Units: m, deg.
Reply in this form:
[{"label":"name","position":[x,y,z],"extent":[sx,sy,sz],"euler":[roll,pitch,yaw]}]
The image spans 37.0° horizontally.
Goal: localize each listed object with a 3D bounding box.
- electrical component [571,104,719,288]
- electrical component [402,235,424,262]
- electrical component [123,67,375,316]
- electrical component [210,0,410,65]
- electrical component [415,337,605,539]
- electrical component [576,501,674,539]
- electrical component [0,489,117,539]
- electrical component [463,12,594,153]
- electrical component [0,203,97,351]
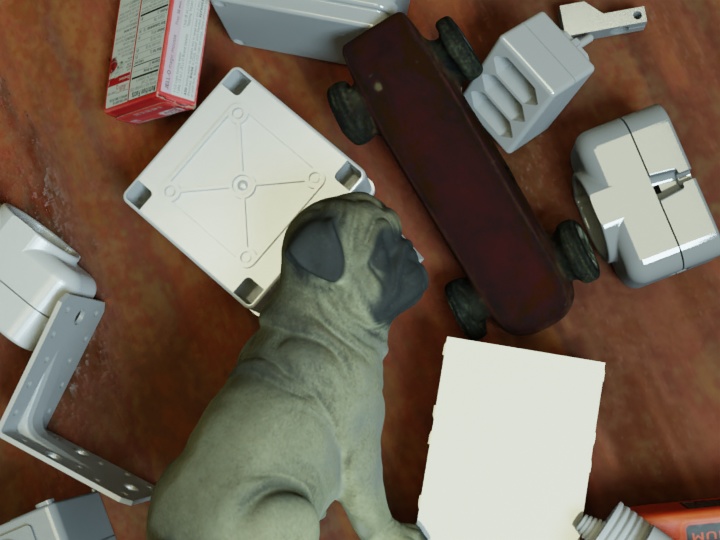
[{"label":"electrical component","position":[0.163,-0.041,0.631],"extent":[0.059,0.053,0.095],"euler":[-21,81,3]},{"label":"electrical component","position":[0.000,0.000,0.640],"extent":[0.055,0.066,0.048],"euler":[-47,74,19]},{"label":"electrical component","position":[-0.066,-0.046,0.654],"extent":[0.109,0.056,0.108],"euler":[40,88,9]},{"label":"electrical component","position":[-0.028,-0.168,0.655],"extent":[0.113,0.078,0.057],"euler":[12,81,7]},{"label":"electrical component","position":[0.082,0.120,0.615],"extent":[0.089,0.061,0.150],"euler":[9,84,7]},{"label":"electrical component","position":[0.148,0.156,0.559],"extent":[0.081,0.043,0.043],"euler":[36,88,14]},{"label":"electrical component","position":[-0.183,0.169,0.618],"extent":[0.062,0.096,0.061],"euler":[-23,82,2]},{"label":"electrical component","position":[0.111,-0.119,0.645],"extent":[0.077,0.065,0.047],"euler":[-35,79,-29]},{"label":"electrical component","position":[-0.215,-0.001,0.665],"extent":[0.095,0.053,0.059],"euler":[38,88,9]}]
